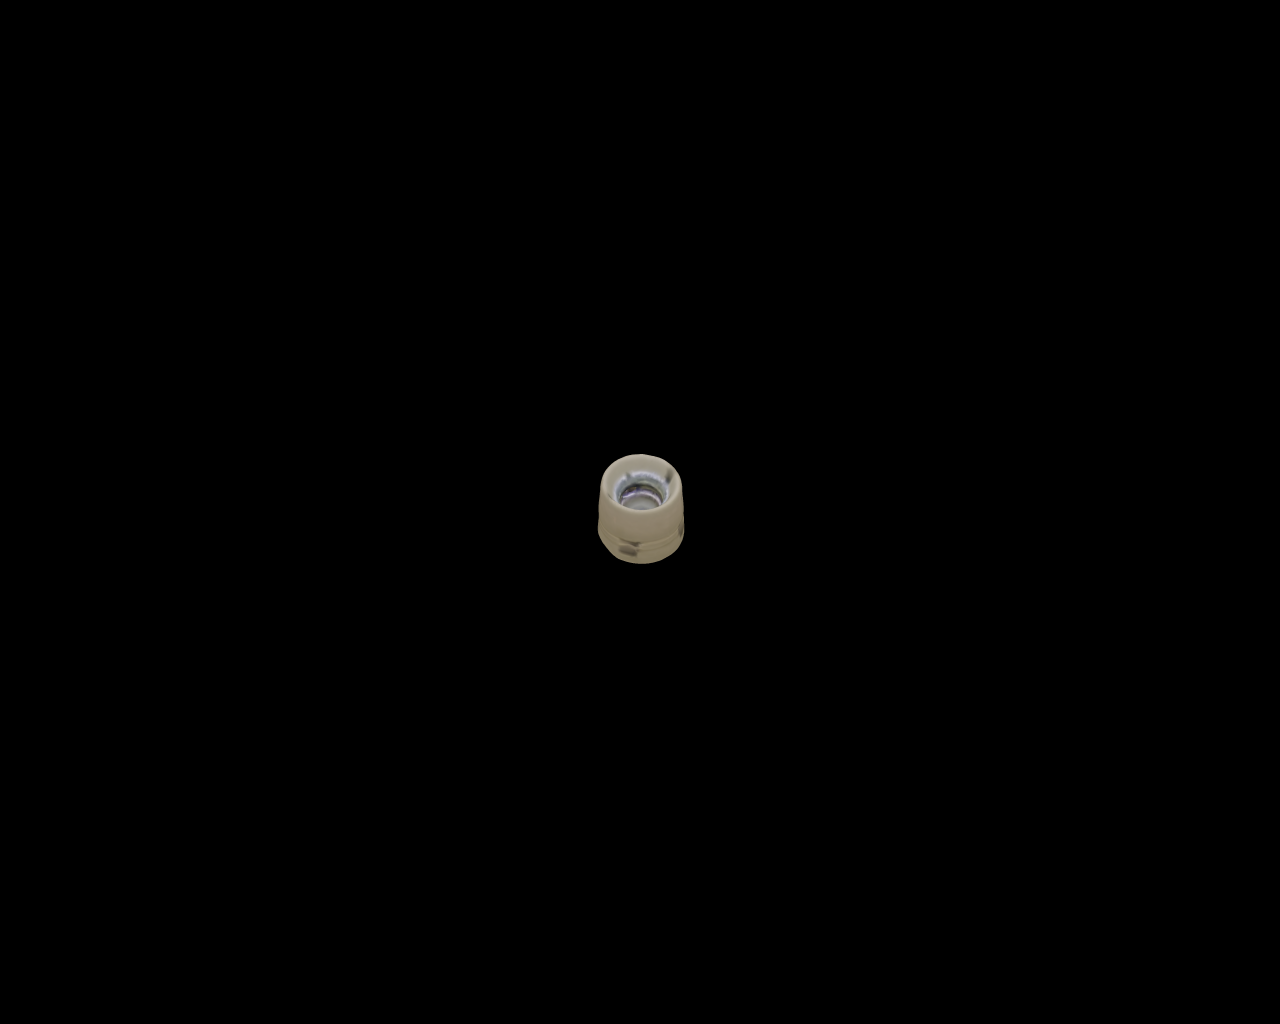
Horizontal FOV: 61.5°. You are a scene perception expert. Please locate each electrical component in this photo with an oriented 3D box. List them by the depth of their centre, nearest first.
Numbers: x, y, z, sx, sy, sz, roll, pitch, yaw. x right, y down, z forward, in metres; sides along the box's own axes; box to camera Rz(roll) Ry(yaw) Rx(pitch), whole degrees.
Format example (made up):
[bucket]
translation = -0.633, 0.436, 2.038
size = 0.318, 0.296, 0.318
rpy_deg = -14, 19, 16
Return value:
[electrical component]
translation = 0.001, -0.003, 0.650
size = 0.055, 0.055, 0.047
rpy_deg = 0, -40, 0
